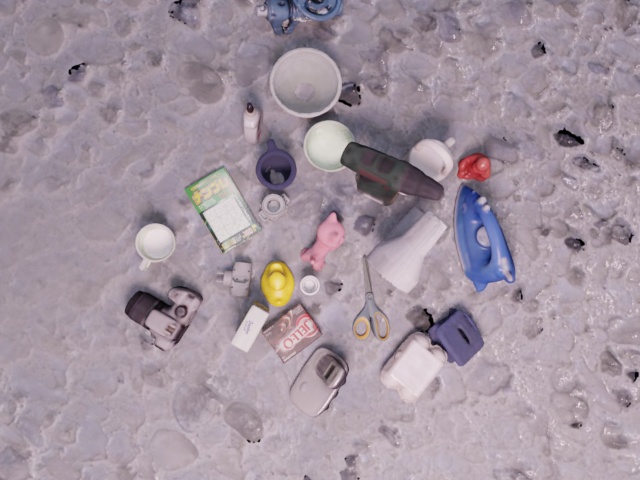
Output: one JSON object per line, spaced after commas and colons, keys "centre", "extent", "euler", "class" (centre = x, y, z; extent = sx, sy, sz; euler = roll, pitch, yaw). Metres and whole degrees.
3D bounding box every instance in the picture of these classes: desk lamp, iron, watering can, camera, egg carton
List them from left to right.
{"centre": [-0.352, 0.157, 1.268], "extent": [0.137, 0.100, 0.143], "euler": [31, 84, 0], "class": "camera"}
{"centre": [0.195, 0.013, 1.259], "extent": [0.118, 0.213, 0.203], "euler": [40, 84, 1], "class": "desk lamp"}
{"centre": [0.213, 0.290, 1.307], "extent": [0.107, 0.069, 0.150], "euler": [38, 84, 1], "class": "egg carton"}
{"centre": [0.242, -0.169, 1.288], "extent": [0.101, 0.194, 0.173], "euler": [24, 84, -1], "class": "watering can"}
{"centre": [0.379, -0.016, 1.309], "extent": [0.118, 0.141, 0.258], "euler": [-16, 86, -5], "class": "iron"}

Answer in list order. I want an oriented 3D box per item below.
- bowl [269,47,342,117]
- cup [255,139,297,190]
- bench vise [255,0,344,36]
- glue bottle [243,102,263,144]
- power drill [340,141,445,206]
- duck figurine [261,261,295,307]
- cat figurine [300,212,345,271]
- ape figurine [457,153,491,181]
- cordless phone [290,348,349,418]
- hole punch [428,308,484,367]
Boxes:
{"centre": [-0.033, -0.360, 1.348], "extent": [0.167, 0.074, 0.167], "euler": [0, 85, -3], "class": "bowl"}
{"centre": [-0.103, -0.166, 1.316], "extent": [0.091, 0.095, 0.118], "euler": [-12, 86, -4], "class": "cup"}
{"centre": [-0.037, -0.541, 1.291], "extent": [0.207, 0.219, 0.121], "euler": [-34, 87, -6], "class": "bench vise"}
{"centre": [-0.152, -0.273, 1.283], "extent": [0.037, 0.173, 0.078], "euler": [8, 84, -2], "class": "glue bottle"}
{"centre": [0.151, -0.137, 1.272], "extent": [0.229, 0.208, 0.076], "euler": [26, 84, -1], "class": "power drill"}
{"centre": [-0.096, 0.099, 1.297], "extent": [0.077, 0.086, 0.104], "euler": [-4, 85, -4], "class": "duck figurine"}
{"centre": [0.012, 0.005, 1.296], "extent": [0.067, 0.117, 0.128], "euler": [34, 84, 0], "class": "cat figurine"}
{"centre": [0.371, -0.174, 1.348], "extent": [0.078, 0.092, 0.076], "euler": [43, 84, 1], "class": "ape figurine"}
{"centre": [0.003, 0.314, 1.234], "extent": [0.094, 0.185, 0.148], "euler": [31, 84, 0], "class": "cordless phone"}
{"centre": [0.315, 0.220, 1.309], "extent": [0.101, 0.091, 0.108], "euler": [-35, 88, -6], "class": "hole punch"}
